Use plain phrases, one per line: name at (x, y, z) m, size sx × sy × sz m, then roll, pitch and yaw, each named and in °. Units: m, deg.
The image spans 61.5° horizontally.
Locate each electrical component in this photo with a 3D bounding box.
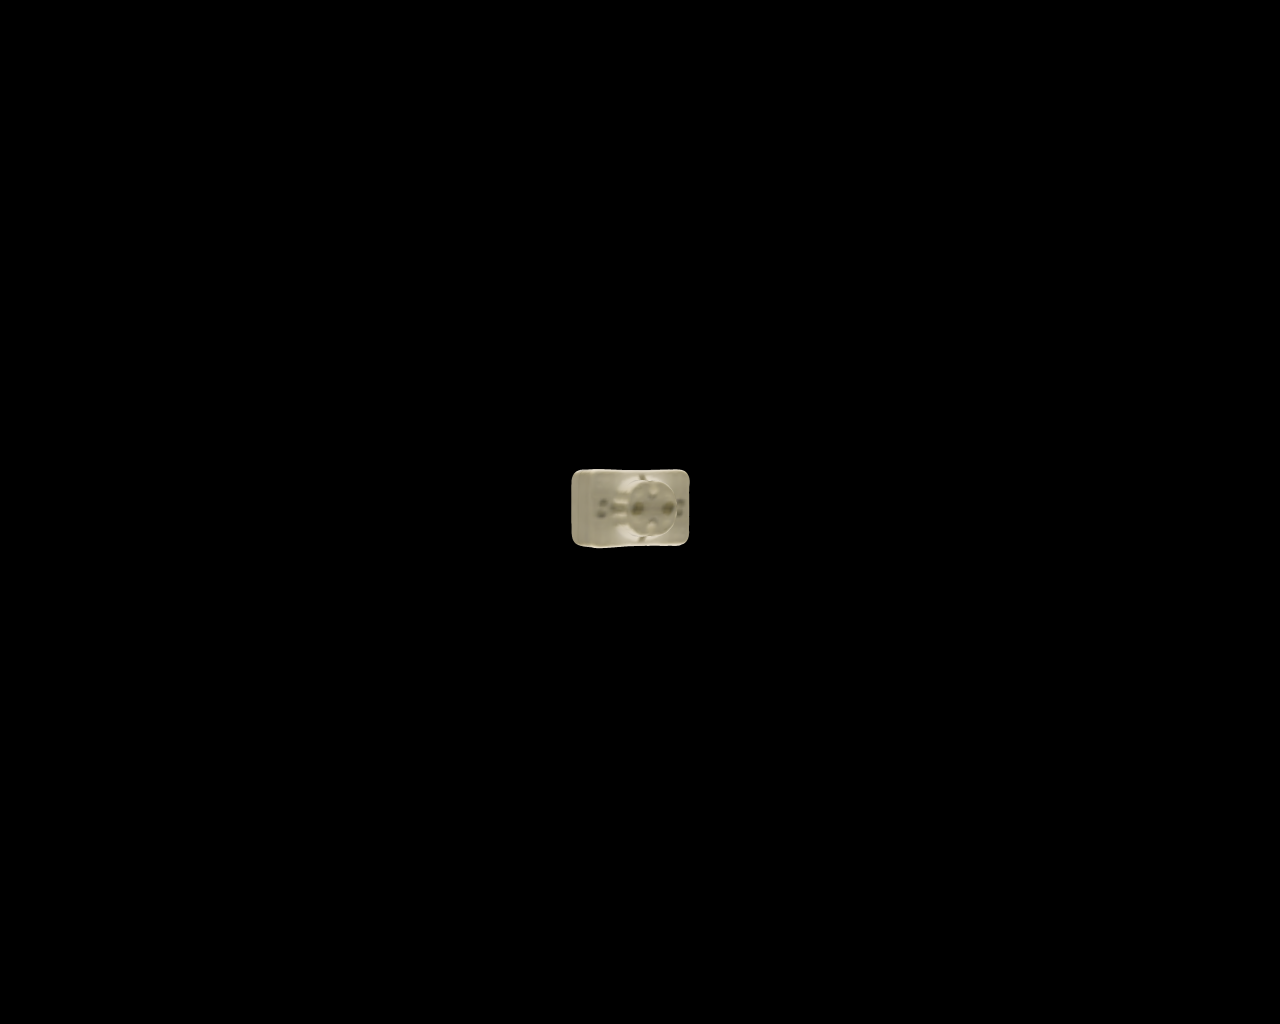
electrical component at (0.001, -0.003, 0.650) m, size 0.066 × 0.047 × 0.076 m, roll 0°, pitch 0°, yaw -21°
